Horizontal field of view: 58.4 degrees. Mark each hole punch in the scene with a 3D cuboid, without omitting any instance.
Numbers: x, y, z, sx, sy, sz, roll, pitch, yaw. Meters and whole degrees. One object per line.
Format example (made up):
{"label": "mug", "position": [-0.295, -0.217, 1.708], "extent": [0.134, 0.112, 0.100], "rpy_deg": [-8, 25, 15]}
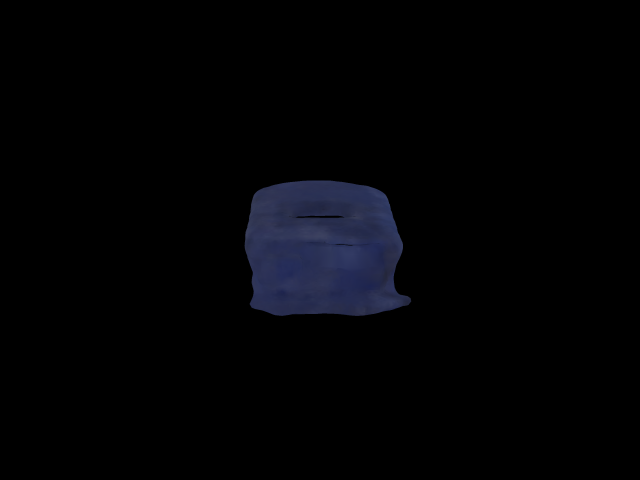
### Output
{"label": "hole punch", "position": [0.004, 0.001, 0.400], "extent": [0.108, 0.091, 0.101], "rpy_deg": [0, 2, -3]}
